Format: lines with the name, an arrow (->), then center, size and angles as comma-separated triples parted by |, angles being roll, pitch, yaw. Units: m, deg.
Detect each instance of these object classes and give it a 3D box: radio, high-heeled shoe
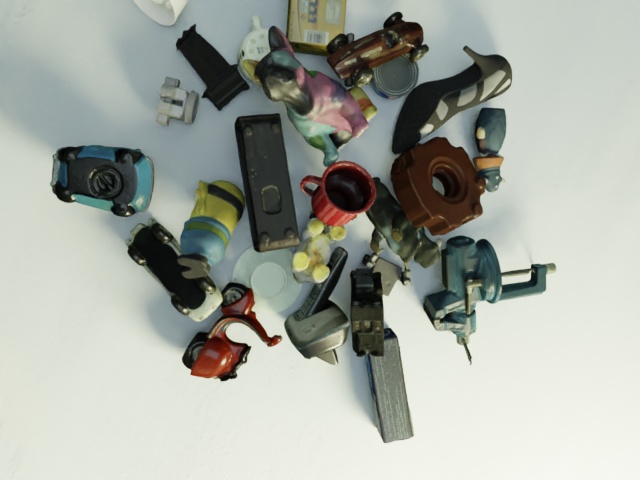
radio -> -0.091, -0.093, 0.903 | 0.073, 0.131, 0.229 | -11, 96, -10
high-heeled shoe -> 0.243, -0.239, 0.986 | 0.145, 0.086, 0.248 | 24, 112, -40

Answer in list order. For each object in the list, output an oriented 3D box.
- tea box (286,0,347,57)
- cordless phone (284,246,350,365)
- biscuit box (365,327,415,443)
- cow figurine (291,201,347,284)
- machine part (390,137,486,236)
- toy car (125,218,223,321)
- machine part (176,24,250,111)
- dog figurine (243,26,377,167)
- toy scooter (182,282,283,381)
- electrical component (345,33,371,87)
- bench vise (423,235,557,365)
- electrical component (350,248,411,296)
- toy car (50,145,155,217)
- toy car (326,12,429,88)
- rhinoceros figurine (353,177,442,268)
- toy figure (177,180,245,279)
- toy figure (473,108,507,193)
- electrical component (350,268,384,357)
tea box -> -0.005, -0.409, 0.919 | 0.098, 0.068, 0.169 | 6, 94, -9
cordless phone -> 0.017, 0.107, 0.930 | 0.089, 0.147, 0.184 | 24, 95, -17
biscuit box -> 0.126, 0.269, 1.006 | 0.063, 0.059, 0.202 | -10, 97, -6
cow figurine -> 0.000, -0.003, 0.955 | 0.068, 0.098, 0.167 | 25, 72, -6
machine part -> 0.211, -0.097, 0.947 | 0.179, 0.056, 0.179 | 9, 70, -25
toy car -> -0.252, 0.051, 0.921 | 0.073, 0.056, 0.202 | -43, 83, 1
machine part -> -0.191, -0.296, 0.920 | 0.084, 0.039, 0.138 | -37, 101, 2
dog figurine -> -0.017, -0.242, 0.877 | 0.219, 0.191, 0.108 | 45, 121, -11
toy scooter -> -0.148, 0.178, 0.948 | 0.135, 0.075, 0.184 | 32, 88, -1
electrical component -> 0.066, -0.318, 0.944 | 0.063, 0.021, 0.094 | 1, 91, 29
bench vise -> 0.316, 0.091, 0.989 | 0.241, 0.129, 0.223 | -9, 100, -3
electrical component -> 0.117, 0.061, 0.992 | 0.102, 0.045, 0.078 | 32, 89, -9
toy car -> -0.347, -0.100, 0.882 | 0.162, 0.103, 0.109 | 6, 98, -4
toy car -> 0.099, -0.320, 0.893 | 0.202, 0.053, 0.089 | -30, 84, -30
rhinoceros figurine -> 0.136, -0.025, 0.964 | 0.190, 0.112, 0.073 | 48, 132, 4
toy figure -> -0.181, -0.020, 0.894 | 0.089, 0.082, 0.180 | 19, 51, -16
toy figure -> 0.316, -0.165, 0.994 | 0.064, 0.058, 0.154 | 1, 100, -3
electrical component -> 0.082, 0.119, 0.939 | 0.058, 0.115, 0.134 | -3, 114, 3
